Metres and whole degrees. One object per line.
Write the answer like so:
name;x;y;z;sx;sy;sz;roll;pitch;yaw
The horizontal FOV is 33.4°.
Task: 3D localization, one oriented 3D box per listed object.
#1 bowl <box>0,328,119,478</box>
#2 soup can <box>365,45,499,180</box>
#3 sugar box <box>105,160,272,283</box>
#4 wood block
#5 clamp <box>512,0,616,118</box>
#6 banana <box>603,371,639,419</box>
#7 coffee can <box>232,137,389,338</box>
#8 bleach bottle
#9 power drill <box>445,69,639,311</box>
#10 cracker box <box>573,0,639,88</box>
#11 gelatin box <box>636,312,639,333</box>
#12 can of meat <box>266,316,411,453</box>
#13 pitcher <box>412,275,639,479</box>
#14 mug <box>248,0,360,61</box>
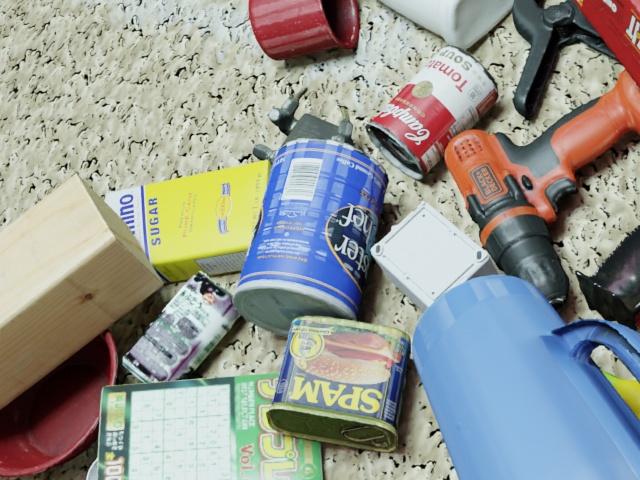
bowl;-0.236;0.139;0.942;0.162;0.055;0.162;-12;56;18
soup can;0.098;-0.112;0.931;0.102;0.068;0.069;-46;53;-8
sugar box;-0.122;-0.012;0.987;0.176;0.048;0.093;-9;58;19
wood block;-0.251;0.054;0.909;0.206;0.090;0.090;-37;53;-1
clamp;0.206;-0.182;0.942;0.120;0.039;0.171;-23;49;5
banana;0.222;0.176;0.718;0.070;0.037;0.197;-20;50;37
coffee can;-0.006;0.001;0.888;0.103;0.102;0.140;1;61;26
bleach bottle;0.073;-0.272;1.044;0.102;0.068;0.251;-42;50;-16
power drill;0.208;-0.048;0.846;0.188;0.057;0.184;-27;53;7
cracker box;0.330;-0.200;0.837;0.213;0.072;0.164;-17;53;-9
gelatin box;0.261;0.043;0.781;0.073;0.030;0.089;-28;52;7
can of meat;0.017;0.110;0.829;0.102;0.057;0.084;8;60;10
pitcher;0.151;0.125;0.695;0.149;0.145;0.243;-24;39;1
mug;-0.013;-0.228;1.051;0.082;0.093;0.117;-10;27;25
